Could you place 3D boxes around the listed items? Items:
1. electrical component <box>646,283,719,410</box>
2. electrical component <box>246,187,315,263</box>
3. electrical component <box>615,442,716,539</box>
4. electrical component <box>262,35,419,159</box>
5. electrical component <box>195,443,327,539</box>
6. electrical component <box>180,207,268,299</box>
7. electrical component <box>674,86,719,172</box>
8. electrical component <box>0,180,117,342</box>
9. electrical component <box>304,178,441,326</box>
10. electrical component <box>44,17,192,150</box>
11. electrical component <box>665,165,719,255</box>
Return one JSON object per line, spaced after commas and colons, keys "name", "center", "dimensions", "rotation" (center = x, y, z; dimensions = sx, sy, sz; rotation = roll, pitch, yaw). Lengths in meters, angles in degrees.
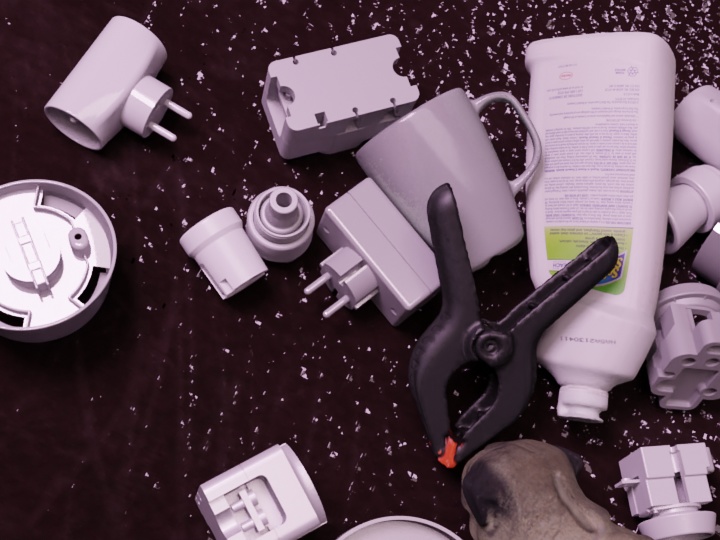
{"name": "electrical component", "center": [0.215, 0.046, 0.700], "dimensions": [0.058, 0.078, 0.057], "rotation": [6, 51, -9]}
{"name": "electrical component", "center": [-0.050, -0.032, 0.676], "dimensions": [0.043, 0.062, 0.043], "rotation": [2, 71, -7]}
{"name": "electrical component", "center": [0.196, 0.142, 0.679], "dimensions": [0.066, 0.048, 0.055], "rotation": [-2, 66, -11]}
{"name": "electrical component", "center": [-0.015, -0.112, 0.711], "dimensions": [0.089, 0.055, 0.050], "rotation": [-16, 77, -15]}
{"name": "electrical component", "center": [-0.056, 0.135, 0.610], "dimensions": [0.056, 0.089, 0.050], "rotation": [-26, 80, -17]}
{"name": "electrical component", "center": [-0.084, -0.010, 0.676], "dimensions": [0.040, 0.040, 0.046], "rotation": [-33, 87, -18]}
{"name": "electrical component", "center": [0.270, -0.090, 0.760], "dimensions": [0.079, 0.044, 0.077], "rotation": [-6, 46, -43]}
{"name": "electrical component", "center": [-0.195, -0.005, 0.640], "dimensions": [0.099, 0.064, 0.099], "rotation": [3, 73, -10]}
{"name": "electrical component", "center": [0.000, 0.000, 0.684], "dimensions": [0.076, 0.047, 0.083], "rotation": [-37, 83, -18]}
{"name": "electrical component", "center": [-0.147, -0.111, 0.692], "dimensions": [0.079, 0.043, 0.077], "rotation": [31, 70, 0]}
{"name": "electrical component", "center": [0.223, -0.042, 0.740], "dimensions": [0.055, 0.045, 0.045], "rotation": [-29, 80, -18]}
